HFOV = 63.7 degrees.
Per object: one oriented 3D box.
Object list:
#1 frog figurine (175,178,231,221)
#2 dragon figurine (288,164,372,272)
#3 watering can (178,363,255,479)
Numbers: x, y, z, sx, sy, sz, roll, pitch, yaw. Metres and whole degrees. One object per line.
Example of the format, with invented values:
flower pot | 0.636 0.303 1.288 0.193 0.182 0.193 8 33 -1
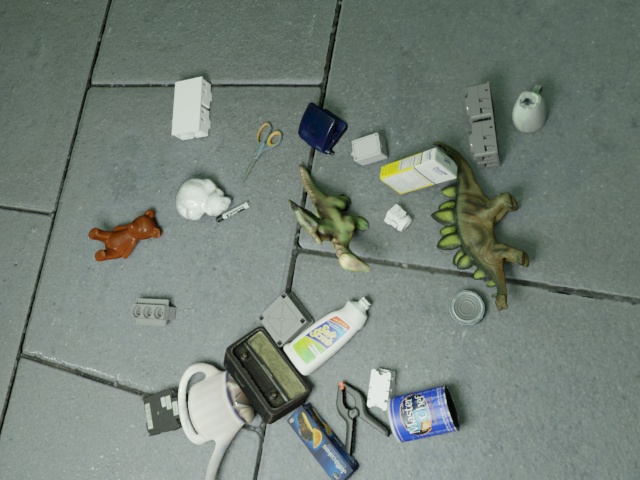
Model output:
frog figurine | -0.357 -0.118 1.564 0.160 0.120 0.139 19 67 37
dragon figurine | 0.004 -0.067 1.335 0.121 0.242 0.416 -44 68 15
watering can | -0.271 0.490 1.388 0.223 0.103 0.353 -28 67 15
